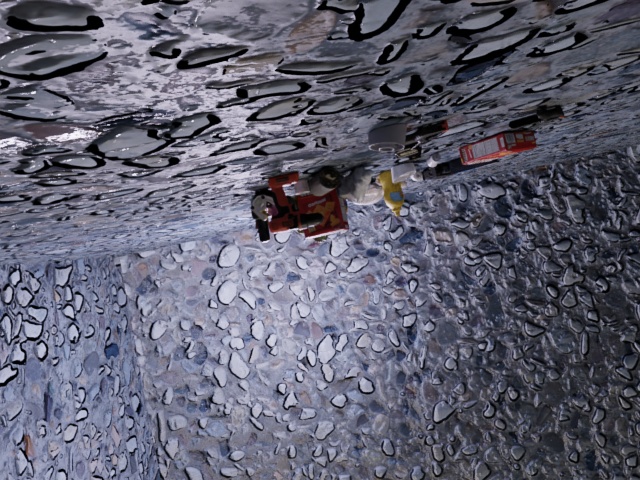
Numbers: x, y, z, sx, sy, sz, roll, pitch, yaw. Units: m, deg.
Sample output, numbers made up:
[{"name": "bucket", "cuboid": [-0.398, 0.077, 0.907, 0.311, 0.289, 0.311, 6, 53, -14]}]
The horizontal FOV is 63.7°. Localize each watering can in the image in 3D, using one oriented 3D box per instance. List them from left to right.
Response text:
[{"name": "watering can", "cuboid": [0.254, -0.223, 2.399, 0.346, 0.104, 0.225, -9, -179, 21]}]

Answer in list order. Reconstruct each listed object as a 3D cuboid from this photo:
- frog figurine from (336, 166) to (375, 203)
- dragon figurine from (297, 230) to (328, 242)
[{"name": "frog figurine", "cuboid": [0.146, -0.210, 1.878, 0.158, 0.121, 0.140, -24, -156, 36]}, {"name": "dragon figurine", "cuboid": [0.007, -0.112, 2.219, 0.122, 0.244, 0.408, -4, 176, -36]}]
